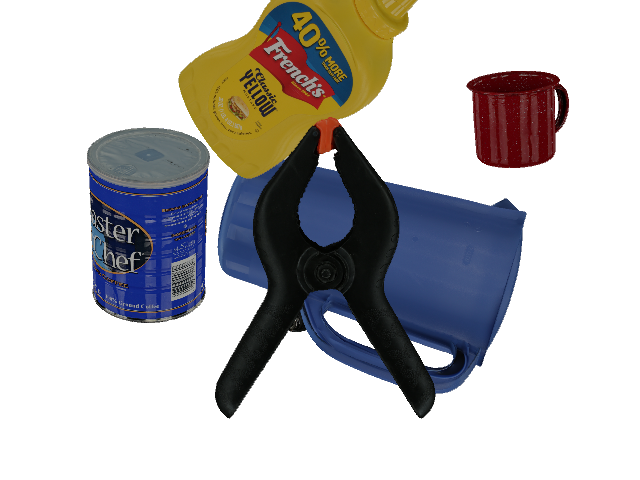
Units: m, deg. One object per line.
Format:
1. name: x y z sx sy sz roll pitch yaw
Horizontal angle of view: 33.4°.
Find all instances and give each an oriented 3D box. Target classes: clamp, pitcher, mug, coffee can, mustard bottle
1. clamp: -0.007 0.022 0.581 0.120 0.171 0.039 -9 5 -5
2. pitcher: 0.039 0.018 0.889 0.243 0.145 0.149 16 18 9
3. mug: 0.209 -0.127 1.102 0.117 0.081 0.093 -19 24 -28
4. coffee can: -0.150 -0.014 0.934 0.103 0.140 0.103 4 31 -2
5. mustard bottle: -0.008 -0.124 0.738 0.192 0.096 0.058 -30 4 36

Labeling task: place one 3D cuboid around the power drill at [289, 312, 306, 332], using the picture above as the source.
1. power drill: 0.064 0.051 1.129 0.188 0.057 0.184 9 31 20
